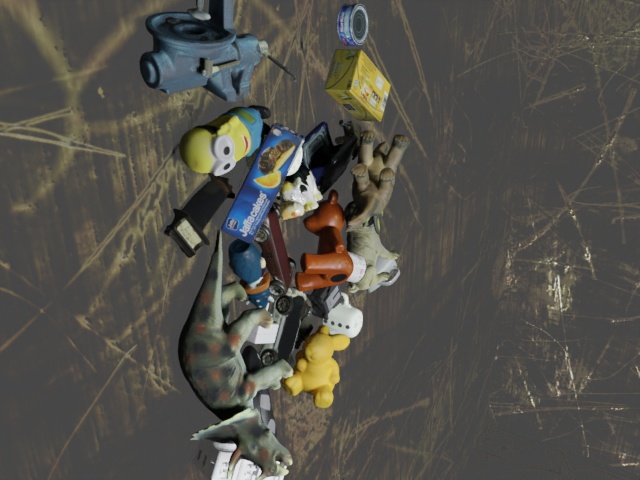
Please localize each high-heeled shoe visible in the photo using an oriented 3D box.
[{"bbox_3d":[-0.135,0.325,1.099,0.248,0.086,0.145,91,-5,-54],"label":"high-heeled shoe"}]

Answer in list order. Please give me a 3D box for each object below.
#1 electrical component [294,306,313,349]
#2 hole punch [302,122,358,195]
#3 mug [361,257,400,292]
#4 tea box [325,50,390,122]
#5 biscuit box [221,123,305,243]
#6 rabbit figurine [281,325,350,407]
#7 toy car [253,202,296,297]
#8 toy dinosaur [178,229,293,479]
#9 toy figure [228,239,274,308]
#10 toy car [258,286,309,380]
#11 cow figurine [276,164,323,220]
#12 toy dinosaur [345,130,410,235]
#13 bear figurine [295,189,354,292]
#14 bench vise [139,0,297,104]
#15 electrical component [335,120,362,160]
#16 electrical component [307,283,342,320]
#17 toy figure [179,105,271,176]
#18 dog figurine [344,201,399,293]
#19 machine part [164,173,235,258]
[{"bbox_3d":[-0.039,0.198,1.226,0.094,0.021,0.063,-57,144,-32],"label":"electrical component"},{"bbox_3d":[0.009,-0.171,1.126,0.142,0.092,0.115,-54,168,-38],"label":"hole punch"},{"bbox_3d":[0.151,0.091,1.428,0.107,0.110,0.080,-48,146,-20],"label":"mug"},{"bbox_3d":[0.087,-0.338,1.191,0.169,0.068,0.098,26,78,-58],"label":"tea box"},{"bbox_3d":[-0.096,-0.095,0.909,0.202,0.059,0.063,-62,-173,11],"label":"biscuit box"},{"bbox_3d":[0.002,0.264,1.193,0.162,0.122,0.173,-48,152,-36],"label":"rabbit figurine"},{"bbox_3d":[-0.092,0.021,1.044,0.089,0.053,0.201,-74,159,-49],"label":"toy car"},{"bbox_3d":[-0.167,0.203,0.907,0.192,0.131,0.404,-28,97,-34],"label":"toy dinosaur"},{"bbox_3d":[-0.124,0.065,0.994,0.058,0.064,0.154,-51,142,-33],"label":"toy figure"},{"bbox_3d":[-0.079,0.196,1.129,0.073,0.056,0.201,26,77,-53],"label":"toy car"},{"bbox_3d":[-0.047,-0.097,1.016,0.167,0.068,0.098,-66,139,-72],"label":"cow figurine"},{"bbox_3d":[0.120,-0.139,1.188,0.471,0.105,0.198,-62,168,-50],"label":"toy dinosaur"},{"bbox_3d":[0.002,-0.004,1.140,0.120,0.132,0.196,113,-33,-58],"label":"bear figurine"},{"bbox_3d":[-0.147,-0.304,0.749,0.223,0.129,0.240,-19,138,-34],"label":"bench vise"},{"bbox_3d":[0.071,-0.228,1.235,0.102,0.045,0.078,-2,74,-61],"label":"electrical component"},{"bbox_3d":[0.021,0.121,1.273,0.119,0.048,0.074,-48,138,-38],"label":"electrical component"},{"bbox_3d":[-0.148,-0.162,0.860,0.180,0.089,0.082,-54,134,-48],"label":"toy figure"},{"bbox_3d":[0.090,0.015,1.318,0.190,0.121,0.172,54,51,-35],"label":"dog figurine"},{"bbox_3d":[-0.192,-0.043,0.872,0.139,0.039,0.084,-60,137,-24],"label":"machine part"}]
